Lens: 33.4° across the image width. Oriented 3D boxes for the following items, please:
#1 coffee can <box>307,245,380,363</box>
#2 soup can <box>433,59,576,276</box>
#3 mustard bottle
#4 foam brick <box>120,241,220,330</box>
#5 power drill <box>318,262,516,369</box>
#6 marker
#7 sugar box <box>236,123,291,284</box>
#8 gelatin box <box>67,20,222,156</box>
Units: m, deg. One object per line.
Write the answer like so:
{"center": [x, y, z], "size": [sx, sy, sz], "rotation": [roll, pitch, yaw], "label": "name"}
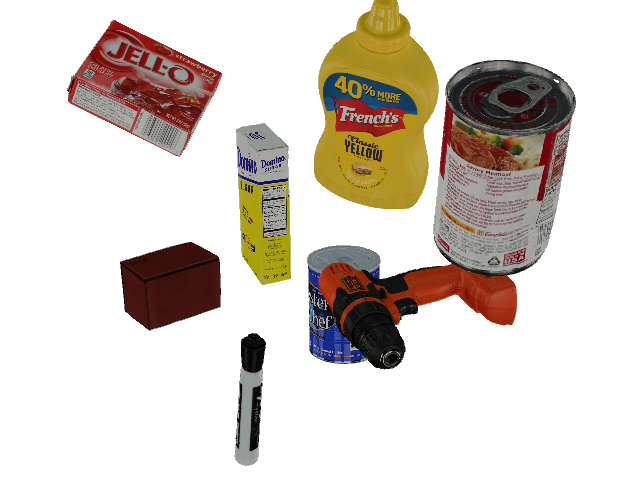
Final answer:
{"center": [0.033, 0.090, 1.516], "size": [0.103, 0.140, 0.103], "rotation": [-1, 21, 0], "label": "coffee can"}
{"center": [0.100, -0.039, 0.592], "size": [0.068, 0.102, 0.068], "rotation": [0, 41, 0], "label": "soup can"}
{"center": [0.046, -0.113, 0.862], "size": [0.096, 0.192, 0.058], "rotation": [19, 49, 14], "label": "mustard bottle"}
{"center": [-0.137, 0.040, 0.982], "size": [0.078, 0.051, 0.053], "rotation": [-17, 27, -31], "label": "foam brick"}
{"center": [0.106, 0.067, 1.119], "size": [0.187, 0.057, 0.184], "rotation": [-7, 28, -16], "label": "power drill"}
{"center": [-0.054, 0.122, 0.820], "size": [0.020, 0.121, 0.020], "rotation": [4, 31, -3], "label": "marker"}
{"center": [-0.070, -0.045, 1.304], "size": [0.048, 0.176, 0.093], "rotation": [-12, 26, -17], "label": "sugar box"}
{"center": [-0.123, -0.109, 0.753], "size": [0.089, 0.073, 0.030], "rotation": [26, -45, -7], "label": "gelatin box"}
